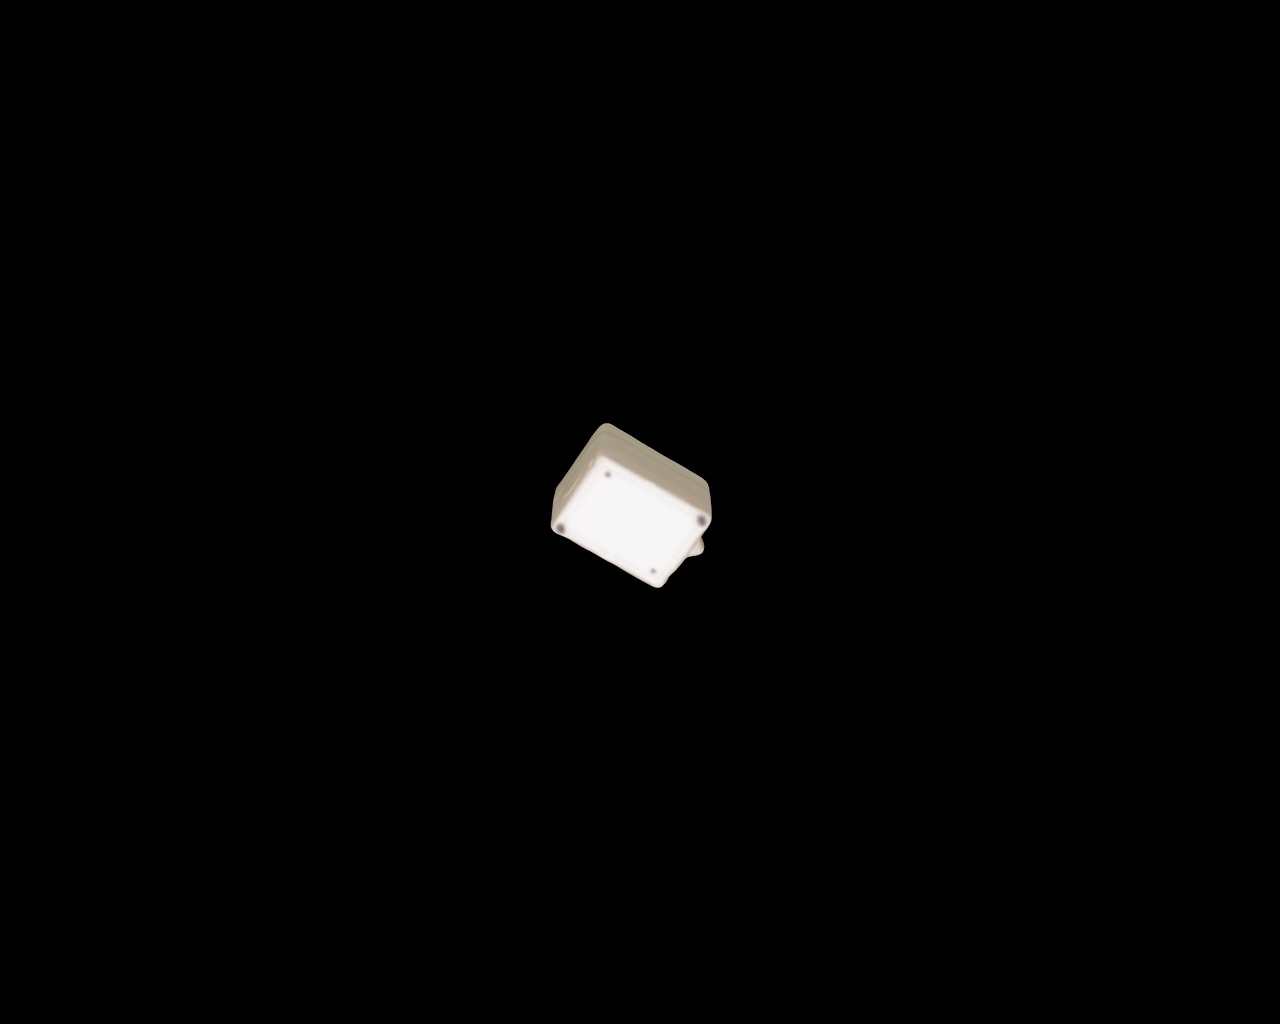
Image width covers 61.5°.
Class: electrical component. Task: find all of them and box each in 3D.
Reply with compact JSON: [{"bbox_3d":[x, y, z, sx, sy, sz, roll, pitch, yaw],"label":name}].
[{"bbox_3d":[0.001,-0.003,0.650,0.096,0.061,0.061,30,23,-14],"label":"electrical component"}]
